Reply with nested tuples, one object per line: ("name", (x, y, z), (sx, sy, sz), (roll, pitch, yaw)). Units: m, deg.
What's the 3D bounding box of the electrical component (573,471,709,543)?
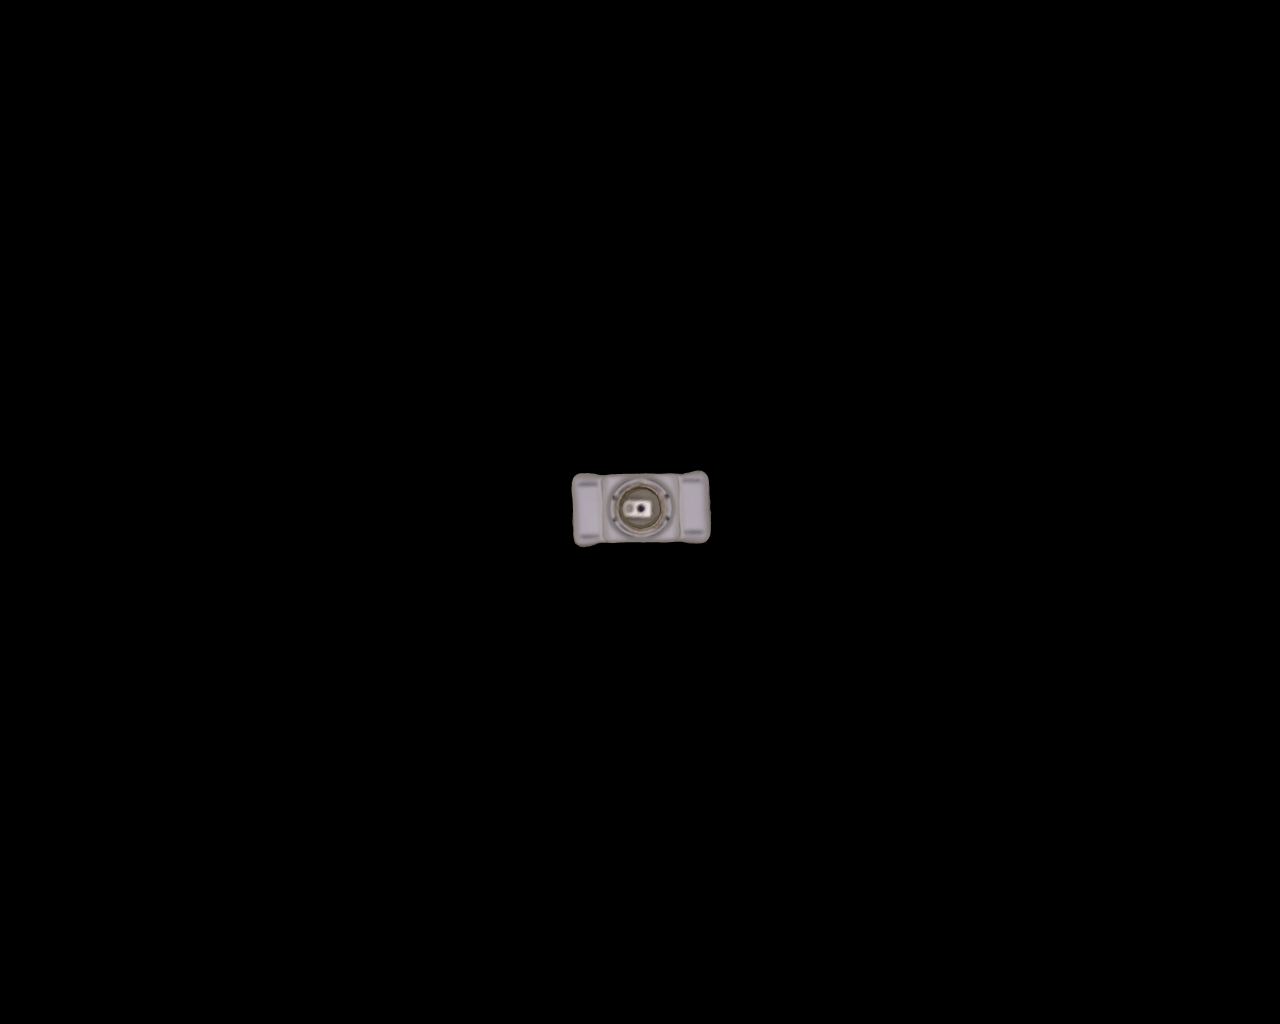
("electrical component", (0.001, -0.003, 0.650), (0.081, 0.042, 0.064), (0, 0, 0))
